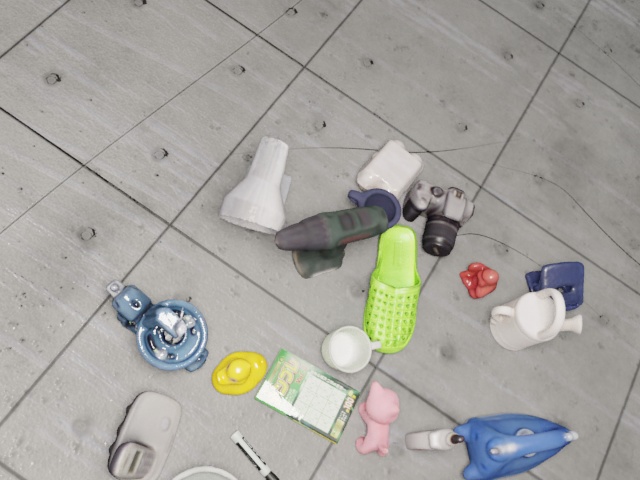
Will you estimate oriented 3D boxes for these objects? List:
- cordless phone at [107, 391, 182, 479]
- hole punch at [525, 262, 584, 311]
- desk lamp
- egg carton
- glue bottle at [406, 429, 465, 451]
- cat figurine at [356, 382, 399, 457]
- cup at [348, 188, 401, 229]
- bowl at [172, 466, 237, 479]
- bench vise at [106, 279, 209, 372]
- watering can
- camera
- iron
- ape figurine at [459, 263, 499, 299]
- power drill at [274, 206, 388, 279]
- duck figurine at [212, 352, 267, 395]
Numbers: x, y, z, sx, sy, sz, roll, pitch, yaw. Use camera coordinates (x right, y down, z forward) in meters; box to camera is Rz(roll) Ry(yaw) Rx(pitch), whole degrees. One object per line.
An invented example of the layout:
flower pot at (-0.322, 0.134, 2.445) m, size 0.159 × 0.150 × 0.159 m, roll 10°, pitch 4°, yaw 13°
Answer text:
cordless phone at (-0.286, 0.317, 0.924) m, size 0.094 × 0.185 × 0.147 m, roll 17°, pitch 68°, yaw -6°
hole punch at (0.517, 0.103, 1.236) m, size 0.109 × 0.091 × 0.101 m, roll -4°, pitch 71°, yaw -14°
desk lamp at (-0.114, -0.090, 1.096) m, size 0.118 × 0.213 × 0.203 m, roll 17°, pitch 68°, yaw -6°
egg carton at (0.154, -0.150, 1.257) m, size 0.107 × 0.069 × 0.150 m, roll 38°, pitch 67°, yaw 3°
glue bottle at (0.216, 0.360, 1.029) m, size 0.078 × 0.173 × 0.037 m, roll -1°, pitch 70°, yaw -13°
cat figurine at (0.112, 0.328, 1.047) m, size 0.067 × 0.117 × 0.128 m, roll 6°, pitch 69°, yaw -10°
cup at (0.102, -0.056, 1.197) m, size 0.118 × 0.095 × 0.092 m, roll 30°, pitch 67°, yaw -1°
bowl at (-0.196, 0.464, 0.951) m, size 0.167 × 0.074 × 0.167 m, roll 4°, pitch 70°, yaw -11°
bench vise at (-0.284, 0.144, 0.969) m, size 0.207 × 0.219 × 0.121 m, roll 22°, pitch 67°, yaw -4°
watering can at (0.435, 0.154, 1.143) m, size 0.173 × 0.194 × 0.101 m, roll -9°, pitch 72°, yaw -16°
camera at (0.251, -0.045, 1.224) m, size 0.143 × 0.100 × 0.137 m, roll 20°, pitch 67°, yaw -5°
iron at (0.394, 0.381, 1.079) m, size 0.259 × 0.141 × 0.118 m, roll -5°, pitch 72°, yaw -15°
ape figurine at (0.344, 0.083, 1.203) m, size 0.076 × 0.092 × 0.078 m, roll 20°, pitch 67°, yaw -5°
power drill at (0.010, 0.004, 1.093) m, size 0.230 × 0.208 × 0.075 m, roll -18°, pitch 75°, yaw -18°
duck figurine at (-0.144, 0.238, 1.039) m, size 0.105 × 0.086 × 0.077 m, roll -19°, pitch 76°, yaw -18°
